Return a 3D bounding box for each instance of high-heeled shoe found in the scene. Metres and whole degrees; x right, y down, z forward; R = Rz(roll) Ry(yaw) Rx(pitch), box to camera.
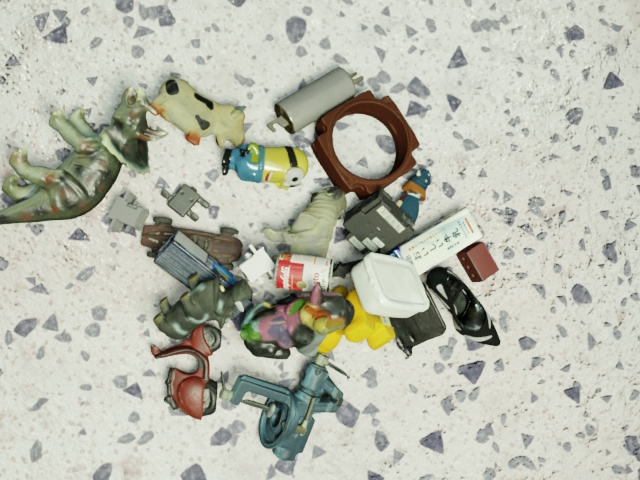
[{"bbox_3d":[0.323,0.146,1.151,0.249,0.145,0.086,39,78,-4],"label":"high-heeled shoe"}]

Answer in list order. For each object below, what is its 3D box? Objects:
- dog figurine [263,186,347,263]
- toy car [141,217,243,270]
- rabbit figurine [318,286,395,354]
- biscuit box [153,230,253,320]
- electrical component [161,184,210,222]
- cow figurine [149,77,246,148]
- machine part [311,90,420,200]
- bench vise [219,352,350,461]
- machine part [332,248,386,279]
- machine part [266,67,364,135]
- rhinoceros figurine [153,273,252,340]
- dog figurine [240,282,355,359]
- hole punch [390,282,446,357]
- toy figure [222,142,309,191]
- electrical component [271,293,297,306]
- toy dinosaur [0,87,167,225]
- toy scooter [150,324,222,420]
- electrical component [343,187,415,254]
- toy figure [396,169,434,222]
[{"bbox_3d":[0.000,-0.004,1.130,0.190,0.121,0.172,-34,127,-31],"label":"dog figurine"},{"bbox_3d":[-0.257,0.006,1.087,0.202,0.053,0.089,11,85,-12],"label":"toy car"},{"bbox_3d":[0.040,0.162,1.093,0.122,0.173,0.162,11,48,-50],"label":"rabbit figurine"},{"bbox_3d":[-0.223,0.072,1.049,0.063,0.059,0.202,-43,110,13],"label":"biscuit box"},{"bbox_3d":[-0.278,-0.083,1.106,0.094,0.021,0.063,38,77,-5],"label":"electrical component"},{"bbox_3d":[-0.238,-0.257,1.100,0.195,0.086,0.127,35,89,-20],"label":"cow figurine"},{"bbox_3d":[0.099,-0.205,1.172,0.201,0.087,0.201,-33,90,-13],"label":"machine part"},{"bbox_3d":[-0.076,0.310,1.049,0.240,0.129,0.223,26,95,-25],"label":"bench vise"},{"bbox_3d":[0.073,0.053,1.123,0.139,0.084,0.039,-19,86,9],"label":"machine part"},{"bbox_3d":[-0.011,-0.301,1.162,0.243,0.079,0.079,-34,92,-13],"label":"machine part"},{"bbox_3d":[-0.218,0.126,1.001,0.190,0.073,0.112,-30,113,12],"label":"rhinoceros figurine"},{"bbox_3d":[-0.043,0.146,0.980,0.191,0.219,0.108,0,68,-14],"label":"dog figurine"},{"bbox_3d":[0.203,0.162,1.163,0.116,0.092,0.142,-25,93,15],"label":"hole punch"},{"bbox_3d":[-0.112,-0.160,1.122,0.180,0.082,0.089,8,85,-10],"label":"toy figure"},{"bbox_3d":[-0.086,0.167,1.108,0.119,0.048,0.075,-32,91,-13],"label":"electrical component"},{"bbox_3d":[-0.467,-0.122,1.027,0.192,0.131,0.405,39,83,-5],"label":"toy dinosaur"},{"bbox_3d":[-0.264,0.255,1.046,0.135,0.075,0.184,3,80,-12],"label":"toy scooter"},{"bbox_3d":[0.115,-0.030,1.135,0.115,0.134,0.058,46,32,-15],"label":"electrical component"},{"bbox_3d":[0.202,-0.090,1.196,0.058,0.064,0.154,17,72,28],"label":"toy figure"}]
